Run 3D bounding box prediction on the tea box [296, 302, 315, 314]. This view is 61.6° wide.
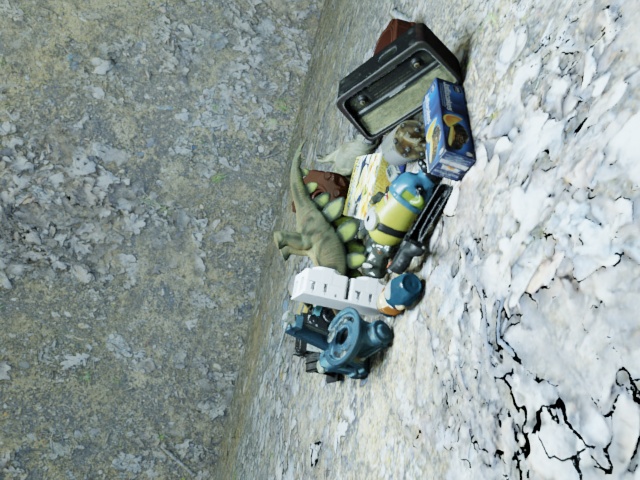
[{"bbox_3d":[-0.005,0.193,1.479,0.068,0.098,0.169,-100,28,-61],"label":"tea box"}]

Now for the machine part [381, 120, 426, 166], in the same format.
[{"bbox_3d":[0.172,-0.192,1.084,0.243,0.079,0.079,-99,23,-87],"label":"machine part"}]

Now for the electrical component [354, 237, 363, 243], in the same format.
[{"bbox_3d":[0.091,0.017,1.417,0.063,0.021,0.094,-137,61,-76],"label":"electrical component"}]

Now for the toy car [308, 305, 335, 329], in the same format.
[{"bbox_3d":[0.033,0.190,1.313,0.102,0.109,0.161,92,-168,-59],"label":"toy car"}]

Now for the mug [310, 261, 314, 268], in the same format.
[{"bbox_3d":[0.029,0.089,1.389,0.080,0.107,0.109,47,-119,-72],"label":"mug"}]

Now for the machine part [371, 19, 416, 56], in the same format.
[{"bbox_3d":[0.181,-0.432,1.353,0.201,0.087,0.201,126,154,-63],"label":"machine part"}]

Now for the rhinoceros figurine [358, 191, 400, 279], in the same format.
[{"bbox_3d":[0.138,-0.011,1.148,0.112,0.073,0.190,19,94,67],"label":"rhinoceros figurine"}]

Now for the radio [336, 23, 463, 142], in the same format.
[{"bbox_3d":[0.150,-0.307,1.061,0.230,0.131,0.073,-29,38,32],"label":"radio"}]

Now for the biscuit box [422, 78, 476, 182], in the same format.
[{"bbox_3d":[0.227,-0.201,0.961,0.059,0.063,0.203,121,158,-49],"label":"biscuit box"}]

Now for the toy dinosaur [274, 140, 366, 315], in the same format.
[{"bbox_3d":[-0.003,-0.004,1.258,0.105,0.199,0.471,109,138,-82],"label":"toy dinosaur"}]

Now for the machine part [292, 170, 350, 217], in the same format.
[{"bbox_3d":[0.001,-0.106,1.450,0.180,0.056,0.179,-2,86,39],"label":"machine part"}]

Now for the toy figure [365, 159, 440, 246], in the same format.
[{"bbox_3d":[0.160,-0.067,1.036,0.180,0.089,0.082,-48,-12,20],"label":"toy figure"}]

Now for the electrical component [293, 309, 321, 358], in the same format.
[{"bbox_3d":[-0.006,0.240,1.389,0.058,0.115,0.134,131,150,-56],"label":"electrical component"}]

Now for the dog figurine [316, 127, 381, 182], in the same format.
[{"bbox_3d":[0.110,-0.241,1.509,0.190,0.121,0.172,-34,-5,23],"label":"dog figurine"}]

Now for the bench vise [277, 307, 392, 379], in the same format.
[{"bbox_3d":[0.018,0.202,1.093,0.224,0.240,0.129,-30,42,52],"label":"bench vise"}]

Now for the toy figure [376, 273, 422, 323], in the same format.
[{"bbox_3d":[0.143,0.108,1.021,0.064,0.058,0.154,-48,-5,-30],"label":"toy figure"}]

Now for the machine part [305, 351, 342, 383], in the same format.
[{"bbox_3d":[0.016,0.291,1.252,0.039,0.138,0.084,6,75,36],"label":"machine part"}]

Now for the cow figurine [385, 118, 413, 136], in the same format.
[{"bbox_3d":[0.147,-0.282,1.250,0.195,0.127,0.085,-108,30,-72],"label":"cow figurine"}]
